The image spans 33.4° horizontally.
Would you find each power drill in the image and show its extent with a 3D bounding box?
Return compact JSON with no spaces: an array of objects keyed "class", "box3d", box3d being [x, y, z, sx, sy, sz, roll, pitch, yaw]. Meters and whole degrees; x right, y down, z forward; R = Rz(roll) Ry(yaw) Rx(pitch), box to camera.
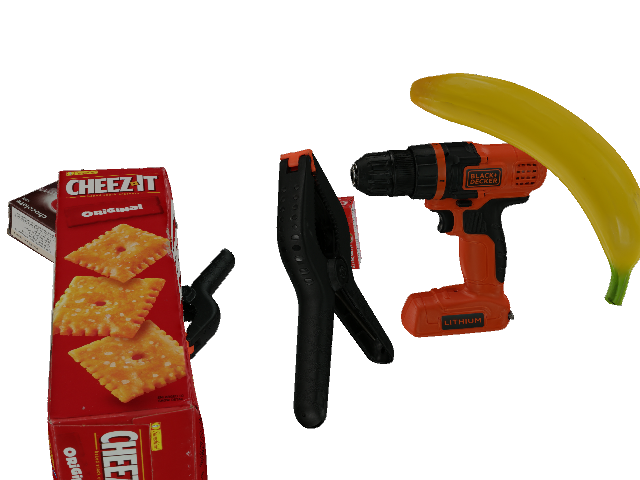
[{"class":"power drill","box3d":[0.118,-0.002,1.009,0.184,0.188,0.057,-3,25,-8]}]

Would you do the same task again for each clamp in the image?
[{"class":"clamp","box3d":[-0.139,0.063,1.147,0.120,0.039,0.171,-16,40,-8]},{"class":"clamp","box3d":[0.007,0.031,0.865,0.036,0.210,0.164,-9,2,26]}]

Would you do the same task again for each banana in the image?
[{"class":"banana","box3d":[0.143,-0.052,0.679,0.069,0.198,0.037,-43,-17,6]}]

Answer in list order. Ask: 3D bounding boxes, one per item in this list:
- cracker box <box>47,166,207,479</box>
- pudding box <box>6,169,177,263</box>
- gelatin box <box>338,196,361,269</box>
[{"class":"cracker box","box3d":[-0.103,0.082,0.580,0.072,0.164,0.214,-4,34,-9]},{"class":"pudding box","box3d":[-0.192,-0.010,0.900,0.114,0.039,0.089,26,33,22]},{"class":"gelatin box","box3d":[0.008,-0.008,1.287,0.073,0.089,0.030,-2,29,11]}]
